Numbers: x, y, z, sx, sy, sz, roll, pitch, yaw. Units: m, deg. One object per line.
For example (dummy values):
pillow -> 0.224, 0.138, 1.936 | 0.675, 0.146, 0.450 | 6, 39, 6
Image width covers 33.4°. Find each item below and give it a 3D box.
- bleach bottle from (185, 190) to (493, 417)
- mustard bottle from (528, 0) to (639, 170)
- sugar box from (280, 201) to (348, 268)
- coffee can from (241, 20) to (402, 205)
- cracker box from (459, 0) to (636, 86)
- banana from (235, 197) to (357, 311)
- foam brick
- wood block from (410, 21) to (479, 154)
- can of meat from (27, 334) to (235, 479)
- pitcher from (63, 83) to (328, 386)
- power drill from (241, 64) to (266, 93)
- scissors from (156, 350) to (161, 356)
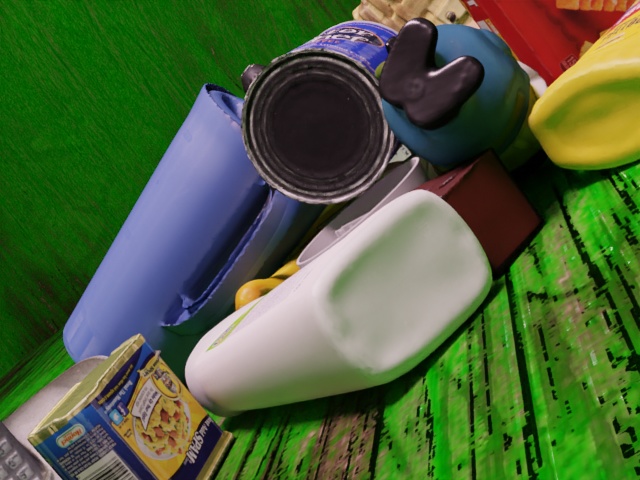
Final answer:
bleach bottle -> -0.013, 0.051, 0.605 | 0.102, 0.068, 0.251 | -39, 4, -29
mustard bottle -> 0.198, -0.114, 0.596 | 0.191, 0.058, 0.096 | -44, 11, -36
sugar box -> -0.006, 0.001, 0.927 | 0.176, 0.048, 0.093 | -36, 8, 10
coffee can -> 0.015, -0.092, 0.741 | 0.103, 0.103, 0.140 | -35, 6, 23
cracker box -> 0.197, -0.197, 0.687 | 0.213, 0.164, 0.072 | -39, 9, -1
banana -> -0.019, 0.027, 0.781 | 0.197, 0.037, 0.070 | -45, -33, -58
foam brick -> 0.071, -0.005, 0.579 | 0.052, 0.051, 0.078 | -44, 9, -35
wood block -> 0.156, -0.138, 0.815 | 0.206, 0.090, 0.090 | -34, 9, 26
can of meat -> -0.103, 0.111, 0.593 | 0.057, 0.084, 0.102 | -36, 8, 20
pitcher -> -0.095, 0.013, 0.832 | 0.243, 0.145, 0.149 | -55, -19, 12
power drill -> -0.057, -0.085, 1.220 | 0.188, 0.184, 0.057 | -45, 2, 31
scissors -> -0.144, 0.152, 0.646 | 0.096, 0.016, 0.201 | -43, 18, 23
